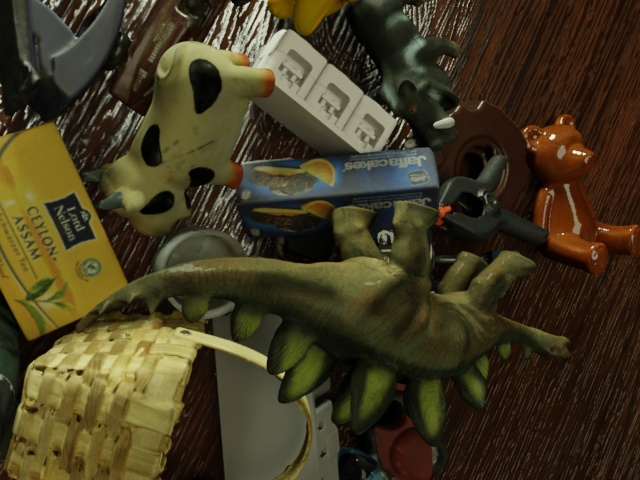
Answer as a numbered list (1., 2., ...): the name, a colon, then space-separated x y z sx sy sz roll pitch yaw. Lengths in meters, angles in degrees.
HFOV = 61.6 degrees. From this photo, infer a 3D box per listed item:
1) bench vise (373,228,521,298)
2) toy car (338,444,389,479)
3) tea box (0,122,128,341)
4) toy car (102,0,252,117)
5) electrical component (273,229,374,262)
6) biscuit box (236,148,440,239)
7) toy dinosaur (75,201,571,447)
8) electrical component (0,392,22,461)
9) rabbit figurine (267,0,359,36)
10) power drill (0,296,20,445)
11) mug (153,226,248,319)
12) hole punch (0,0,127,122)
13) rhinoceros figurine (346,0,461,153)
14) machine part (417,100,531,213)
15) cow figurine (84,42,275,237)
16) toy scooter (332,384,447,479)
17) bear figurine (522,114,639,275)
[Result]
1. bench vise: 0.120 0.049 0.628 0.241 0.129 0.223 -2 75 -7
2. toy car: 0.008 0.286 0.616 0.102 0.162 0.109 39 64 -60
3. tea box: -0.251 -0.009 0.485 0.098 0.068 0.169 -26 105 -20
4. toy car: -0.132 -0.214 0.521 0.089 0.053 0.202 36 78 -40
5. electrical component: -0.002 -0.003 0.587 0.078 0.102 0.045 -62 154 -5
6. biscuit box: 0.019 -0.048 0.552 0.203 0.059 0.062 -5 143 6
7. toy dinosaur: 0.052 0.067 0.473 0.471 0.105 0.198 18 75 -23
8. electrical component: -0.289 0.178 0.513 0.094 0.021 0.063 -26 106 -20
9. rabbit figurine: 0.009 -0.286 0.521 0.162 0.173 0.121 -46 116 -19
10. power drill: -0.319 0.141 0.395 0.207 0.232 0.085 -39 125 2
11. mug: -0.115 0.031 0.533 0.109 0.107 0.081 44 79 -27
12. hole punch: -0.220 -0.160 0.453 0.092 0.142 0.115 -3 95 -40
13. rhinoceros figurine: 0.102 -0.190 0.605 0.112 0.073 0.190 -35 99 -38
14. machine part: 0.194 -0.091 0.695 0.179 0.056 0.179 -3 97 -27
15. cow figurine: -0.135 -0.086 0.499 0.127 0.086 0.194 4 123 -40
16. toy scooter: 0.081 0.227 0.667 0.135 0.075 0.183 -15 99 -24
17. bear figurine: 0.350 -0.069 0.735 0.120 0.132 0.195 -17 109 -28
